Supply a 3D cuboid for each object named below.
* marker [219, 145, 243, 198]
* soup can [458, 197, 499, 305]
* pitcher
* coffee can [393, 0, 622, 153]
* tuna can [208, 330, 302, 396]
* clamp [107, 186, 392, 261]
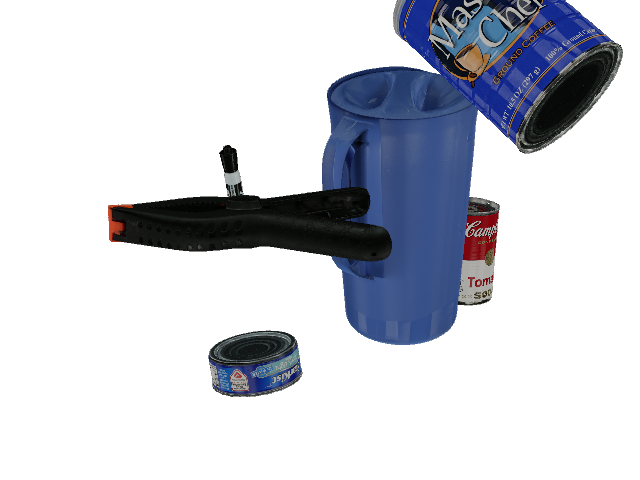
[{"bbox_3d":[-0.093,-0.048,1.173,0.020,0.121,0.020,-6,29,3],"label":"marker"},{"bbox_3d":[0.152,0.011,1.134,0.068,0.102,0.068,2,16,-1],"label":"soup can"},{"bbox_3d":[0.068,-0.025,0.974,0.149,0.243,0.145,-5,28,-7],"label":"pitcher"},{"bbox_3d":[0.137,-0.149,0.796,0.140,0.103,0.102,48,23,22],"label":"coffee can"},{"bbox_3d":[-0.061,0.114,1.001,0.086,0.034,0.086,-7,15,2],"label":"tuna can"},{"bbox_3d":[-0.050,-0.012,0.785,0.210,0.036,0.164,-2,13,-9],"label":"clamp"}]
